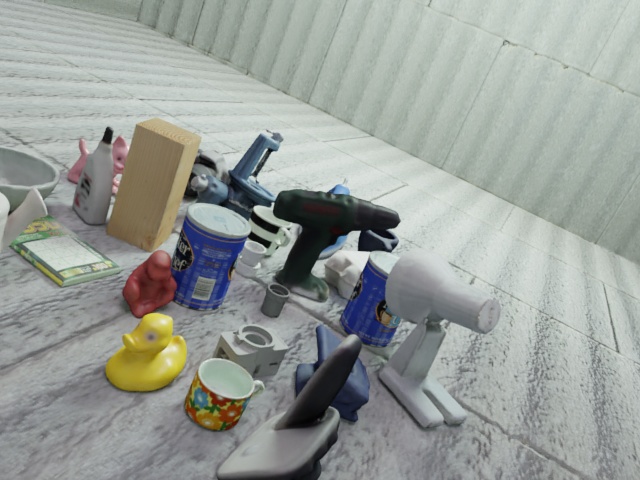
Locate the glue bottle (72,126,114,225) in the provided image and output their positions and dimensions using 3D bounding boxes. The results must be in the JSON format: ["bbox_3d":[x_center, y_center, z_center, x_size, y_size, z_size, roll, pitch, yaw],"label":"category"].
[{"bbox_3d":[-0.386,-0.117,0.997,0.078,0.173,0.037,36,24,31],"label":"glue bottle"}]

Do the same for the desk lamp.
[{"bbox_3d":[0.180,0.144,0.898,0.118,0.213,0.202,6,27,-38],"label":"desk lamp"}]

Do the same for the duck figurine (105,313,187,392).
[{"bbox_3d":[-0.206,0.130,0.707,0.077,0.086,0.105,35,24,29],"label":"duck figurine"}]

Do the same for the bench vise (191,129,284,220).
[{"bbox_3d":[-0.157,-0.126,1.195,0.121,0.220,0.208,32,22,22],"label":"bench vise"}]

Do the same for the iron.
[{"bbox_3d":[0.026,-0.058,1.331,0.118,0.141,0.258,23,21,0],"label":"iron"}]

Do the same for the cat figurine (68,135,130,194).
[{"bbox_3d":[-0.423,-0.162,1.146,0.128,0.118,0.067,16,22,-18],"label":"cat figurine"}]

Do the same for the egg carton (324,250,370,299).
[{"bbox_3d":[0.083,0.072,1.176,0.151,0.069,0.107,3,28,-42],"label":"egg carton"}]

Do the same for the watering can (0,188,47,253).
[{"bbox_3d":[-0.441,-0.040,0.720,0.100,0.194,0.173,29,21,17],"label":"watering can"}]

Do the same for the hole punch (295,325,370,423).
[{"bbox_3d":[0.025,0.185,0.808,0.101,0.091,0.108,19,21,-11],"label":"hole punch"}]

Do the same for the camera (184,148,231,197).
[{"bbox_3d":[-0.283,-0.158,1.309,0.143,0.101,0.137,25,21,5],"label":"camera"}]

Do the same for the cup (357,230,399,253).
[{"bbox_3d":[0.125,0.027,1.294,0.092,0.095,0.117,15,22,-21],"label":"cup"}]

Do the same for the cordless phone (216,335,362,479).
[{"bbox_3d":[-0.023,0.189,0.614,0.094,0.185,0.148,28,21,13],"label":"cordless phone"}]

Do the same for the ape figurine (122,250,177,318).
[{"bbox_3d":[-0.244,0.057,0.836,0.078,0.092,0.076,11,24,-29],"label":"ape figurine"}]

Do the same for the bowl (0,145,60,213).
[{"bbox_3d":[-0.520,-0.092,0.934,0.167,0.075,0.167,20,21,-8],"label":"bowl"}]

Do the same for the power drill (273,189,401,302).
[{"bbox_3d":[0.010,0.004,1.068,0.230,0.208,0.075,19,21,-10],"label":"power drill"}]
